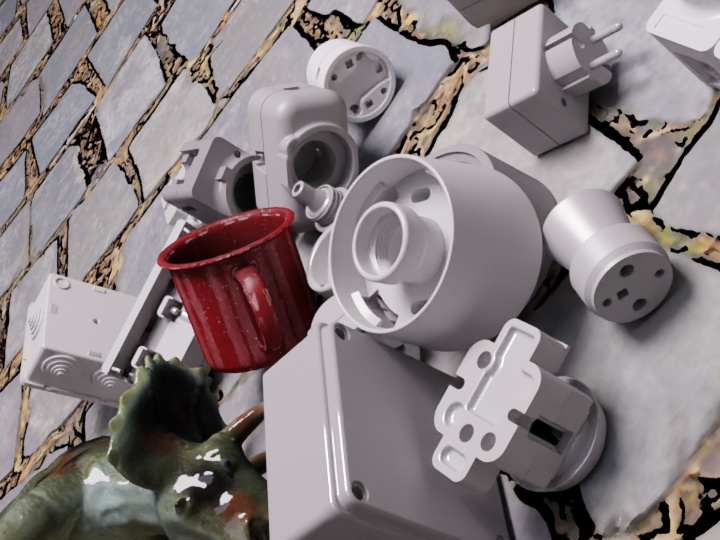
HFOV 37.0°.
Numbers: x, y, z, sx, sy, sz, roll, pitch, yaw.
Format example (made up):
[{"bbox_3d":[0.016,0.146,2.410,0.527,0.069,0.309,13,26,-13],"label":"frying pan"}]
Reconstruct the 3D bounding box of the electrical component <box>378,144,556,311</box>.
[{"bbox_3d":[0.050,-0.019,0.605,0.108,0.060,0.108,-33,42,35],"label":"electrical component"}]

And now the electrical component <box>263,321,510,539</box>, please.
[{"bbox_3d":[0.011,0.095,0.526,0.056,0.109,0.108,-41,37,31],"label":"electrical component"}]

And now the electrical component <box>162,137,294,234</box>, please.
[{"bbox_3d":[-0.089,-0.055,0.793,0.056,0.089,0.050,1,66,53],"label":"electrical component"}]

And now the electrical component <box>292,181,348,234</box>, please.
[{"bbox_3d":[-0.018,-0.040,0.711,0.035,0.061,0.035,-33,42,35],"label":"electrical component"}]

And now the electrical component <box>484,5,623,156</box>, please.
[{"bbox_3d":[0.115,-0.114,0.603,0.077,0.047,0.065,-23,48,43],"label":"electrical component"}]

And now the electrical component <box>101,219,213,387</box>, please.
[{"bbox_3d":[-0.128,0.034,0.791,0.063,0.079,0.121,23,84,28],"label":"electrical component"}]

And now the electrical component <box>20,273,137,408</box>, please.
[{"bbox_3d":[-0.223,0.056,0.878,0.048,0.100,0.099,-53,31,34],"label":"electrical component"}]

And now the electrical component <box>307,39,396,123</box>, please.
[{"bbox_3d":[-0.008,-0.139,0.782,0.055,0.055,0.047,-56,30,6],"label":"electrical component"}]

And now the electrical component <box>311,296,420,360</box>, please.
[{"bbox_3d":[0.001,0.043,0.629,0.055,0.055,0.047,-54,30,9],"label":"electrical component"}]

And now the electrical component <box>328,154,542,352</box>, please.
[{"bbox_3d":[0.033,-0.010,0.544,0.099,0.064,0.099,-13,72,46],"label":"electrical component"}]

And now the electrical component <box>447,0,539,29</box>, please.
[{"bbox_3d":[0.101,-0.206,0.687,0.096,0.061,0.061,-19,51,36],"label":"electrical component"}]

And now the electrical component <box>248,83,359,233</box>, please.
[{"bbox_3d":[-0.039,-0.077,0.741,0.059,0.054,0.095,29,127,57],"label":"electrical component"}]

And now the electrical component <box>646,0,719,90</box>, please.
[{"bbox_3d":[0.207,-0.114,0.467,0.089,0.062,0.150,-55,33,8],"label":"electrical component"}]

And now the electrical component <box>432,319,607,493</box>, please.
[{"bbox_3d":[0.078,0.070,0.503,0.058,0.057,0.078,27,87,57],"label":"electrical component"}]

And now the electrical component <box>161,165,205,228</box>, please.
[{"bbox_3d":[-0.135,-0.065,0.901,0.055,0.048,0.066,-56,33,21],"label":"electrical component"}]

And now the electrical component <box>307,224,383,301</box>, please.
[{"bbox_3d":[0.000,0.000,0.669,0.055,0.047,0.055,-33,42,35],"label":"electrical component"}]

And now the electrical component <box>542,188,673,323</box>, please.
[{"bbox_3d":[0.119,-0.007,0.519,0.045,0.045,0.055,-48,35,17],"label":"electrical component"}]
